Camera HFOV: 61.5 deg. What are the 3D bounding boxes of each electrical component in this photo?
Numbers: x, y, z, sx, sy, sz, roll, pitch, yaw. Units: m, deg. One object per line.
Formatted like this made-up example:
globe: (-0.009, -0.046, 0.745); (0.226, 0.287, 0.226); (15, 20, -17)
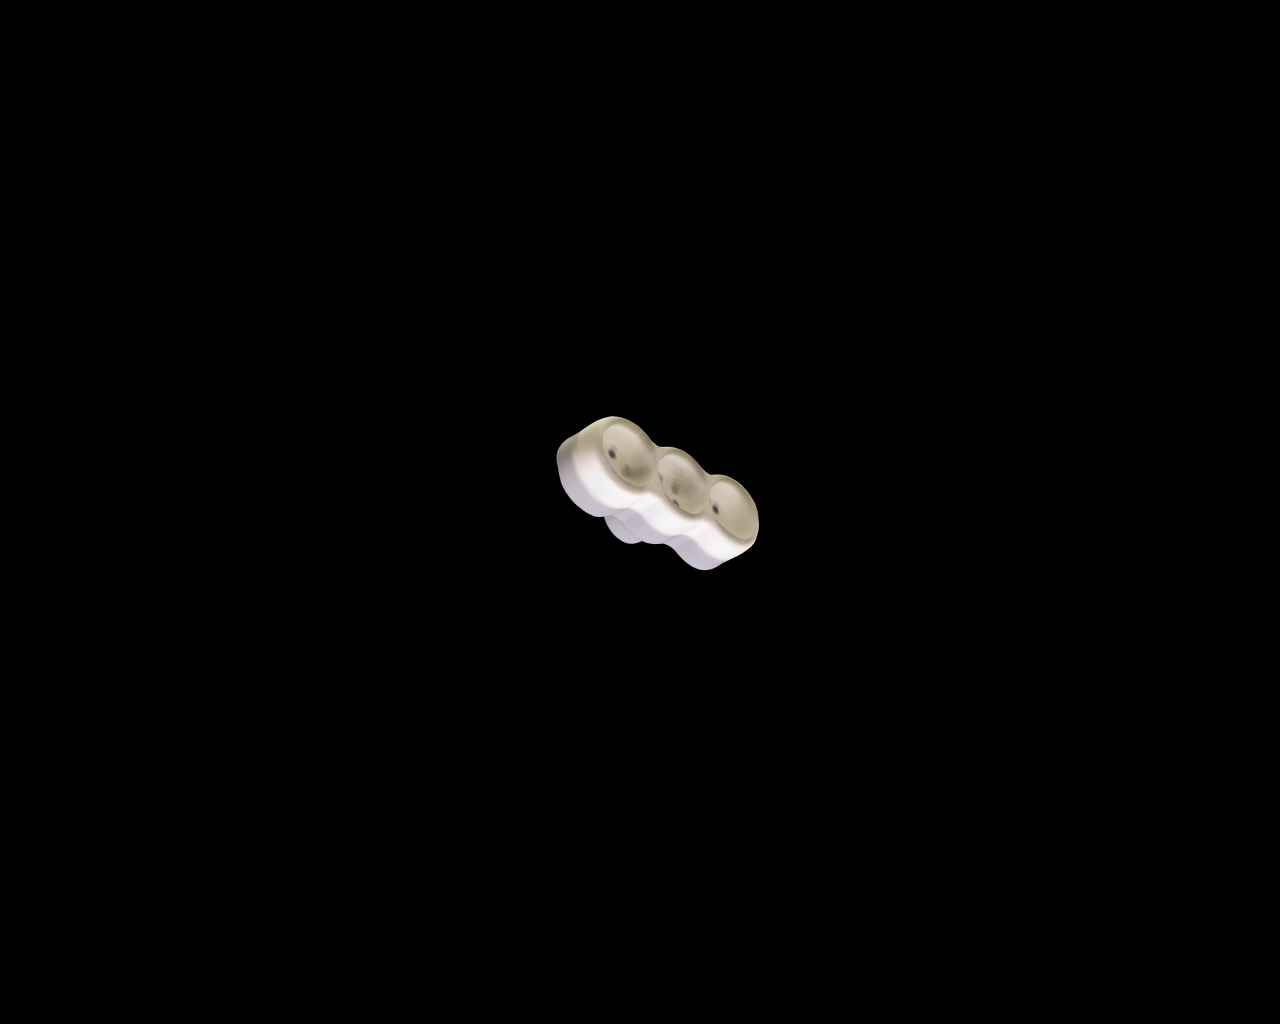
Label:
electrical component: (0.001, -0.003, 0.650); (0.138, 0.052, 0.073); (27, -41, -36)
